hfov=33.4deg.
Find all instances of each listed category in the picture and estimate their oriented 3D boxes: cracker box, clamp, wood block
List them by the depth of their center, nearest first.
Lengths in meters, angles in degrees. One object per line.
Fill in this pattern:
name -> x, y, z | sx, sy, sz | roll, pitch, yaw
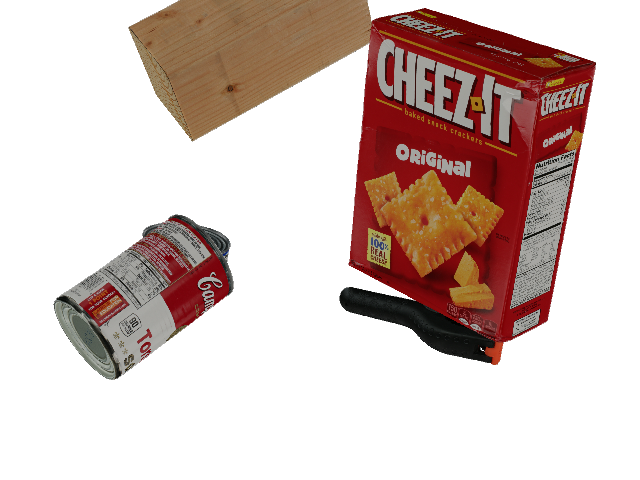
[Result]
cracker box -> 0.106, -0.051, 0.816 | 0.071, 0.214, 0.164 | -21, 36, -39
wood block -> -0.062, -0.196, 1.016 | 0.206, 0.090, 0.091 | -30, -38, -11
clamp -> 0.118, 0.069, 1.063 | 0.172, 0.039, 0.120 | 26, 39, 32

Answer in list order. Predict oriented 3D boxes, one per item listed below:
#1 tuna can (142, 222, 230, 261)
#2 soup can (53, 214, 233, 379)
tuna can -> -0.132, 0.013, 1.041 | 0.086, 0.034, 0.086 | 9, 20, -3
soup can -> -0.118, 0.037, 0.718 | 0.102, 0.068, 0.069 | -38, 19, -27
